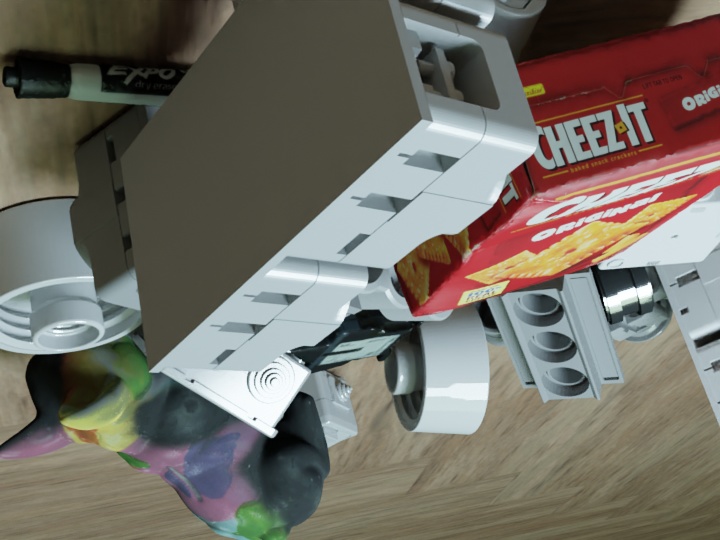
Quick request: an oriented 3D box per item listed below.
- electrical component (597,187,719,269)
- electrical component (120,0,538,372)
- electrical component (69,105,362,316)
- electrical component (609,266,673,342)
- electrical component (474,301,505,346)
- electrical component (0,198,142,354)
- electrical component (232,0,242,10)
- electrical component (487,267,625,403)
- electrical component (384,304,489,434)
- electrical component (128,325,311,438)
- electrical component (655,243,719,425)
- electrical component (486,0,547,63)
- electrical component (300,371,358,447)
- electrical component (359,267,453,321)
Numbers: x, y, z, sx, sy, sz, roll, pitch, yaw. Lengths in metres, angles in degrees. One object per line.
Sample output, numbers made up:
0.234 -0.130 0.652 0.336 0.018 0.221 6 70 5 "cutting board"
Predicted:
0.210 -0.042 0.742 0.100 0.048 0.099 -4 152 -13 "electrical component"
-0.021 -0.044 0.419 0.060 0.105 0.186 7 148 -36 "electrical component"
-0.077 -0.018 0.582 0.062 0.089 0.150 -29 152 27 "electrical component"
0.223 0.028 0.888 0.078 0.058 0.057 -31 148 30 "electrical component"
0.111 0.038 0.866 0.044 0.044 0.065 -18 160 6 "electrical component"
-0.173 0.012 0.625 0.108 0.060 0.108 -13 155 -6 "electrical component"
-0.007 -0.119 0.458 0.089 0.050 0.055 -8 154 -12 "electrical component"
0.146 0.036 0.800 0.079 0.063 0.121 -6 134 24 "electrical component"
0.053 0.075 0.836 0.060 0.108 0.108 -1 152 -15 "electrical component"
-0.087 0.050 0.664 0.100 0.100 0.048 36 85 -26 "electrical component"
0.298 0.056 0.834 0.060 0.186 0.105 -28 152 26 "electrical component"
0.064 -0.115 0.521 0.044 0.044 0.065 -6 149 -20 "electrical component"
-0.047 0.128 0.938 0.096 0.061 0.062 -23 154 17 "electrical component"
0.000 0.000 0.712 0.074 0.052 0.138 -2 166 36 "electrical component"
